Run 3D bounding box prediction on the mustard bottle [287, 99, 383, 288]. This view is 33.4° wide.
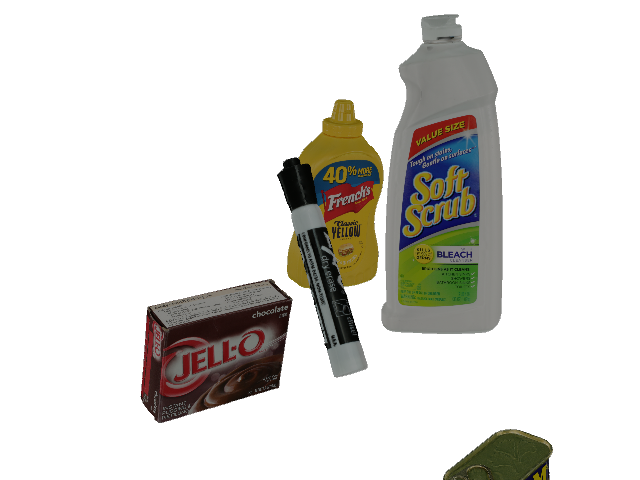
[{"bbox_3d":[0.018,-0.049,1.097,0.096,0.192,0.058,-5,20,-25],"label":"mustard bottle"}]

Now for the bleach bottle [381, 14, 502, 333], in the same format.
[{"bbox_3d":[0.094,-0.053,0.858,0.103,0.251,0.068,0,16,16],"label":"bleach bottle"}]

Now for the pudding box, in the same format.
[{"bbox_3d":[-0.082,0.084,0.832,0.113,0.090,0.039,-14,39,-33],"label":"pudding box"}]

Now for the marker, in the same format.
[{"bbox_3d":[0.000,0.013,0.575,0.020,0.121,0.020,-16,-10,-3],"label":"marker"}]

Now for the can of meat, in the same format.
[{"bbox_3d":[0.153,0.223,0.902,0.058,0.084,0.101,14,30,42],"label":"can of meat"}]
